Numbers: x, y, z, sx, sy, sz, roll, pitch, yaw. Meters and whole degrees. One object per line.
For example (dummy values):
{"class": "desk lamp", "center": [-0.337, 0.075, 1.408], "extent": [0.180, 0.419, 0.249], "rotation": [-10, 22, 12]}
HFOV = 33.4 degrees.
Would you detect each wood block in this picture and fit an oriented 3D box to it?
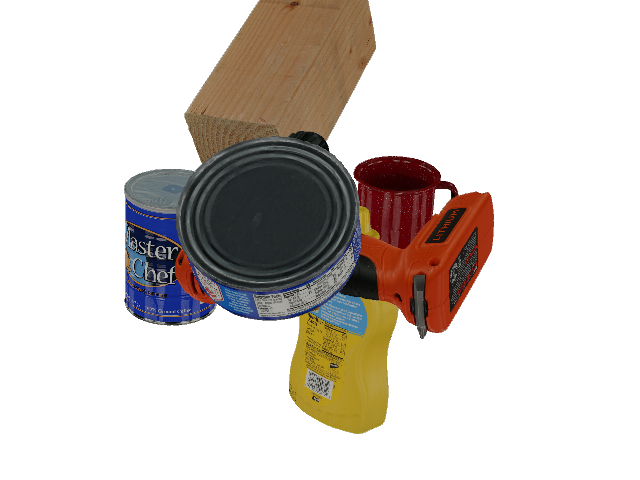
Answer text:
{"class": "wood block", "center": [-0.030, -0.147, 0.971], "extent": [0.091, 0.206, 0.090], "rotation": [11, -37, 22]}

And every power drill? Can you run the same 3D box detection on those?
{"class": "power drill", "center": [0.019, -0.010, 0.730], "extent": [0.188, 0.057, 0.184], "rotation": [10, 41, 25]}

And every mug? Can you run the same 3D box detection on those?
{"class": "mug", "center": [0.093, -0.037, 1.155], "extent": [0.117, 0.081, 0.093], "rotation": [-4, 29, -10]}

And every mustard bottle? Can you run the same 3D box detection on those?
{"class": "mustard bottle", "center": [0.022, 0.063, 0.921], "extent": [0.058, 0.192, 0.096], "rotation": [-13, 26, -42]}

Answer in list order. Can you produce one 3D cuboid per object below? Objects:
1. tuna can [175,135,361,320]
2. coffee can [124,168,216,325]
{"class": "tuna can", "center": [-0.023, -0.006, 0.506], "extent": [0.086, 0.086, 0.034], "rotation": [0, -32, 7]}
{"class": "coffee can", "center": [-0.160, 0.006, 1.156], "extent": [0.103, 0.140, 0.103], "rotation": [4, 27, -2]}
